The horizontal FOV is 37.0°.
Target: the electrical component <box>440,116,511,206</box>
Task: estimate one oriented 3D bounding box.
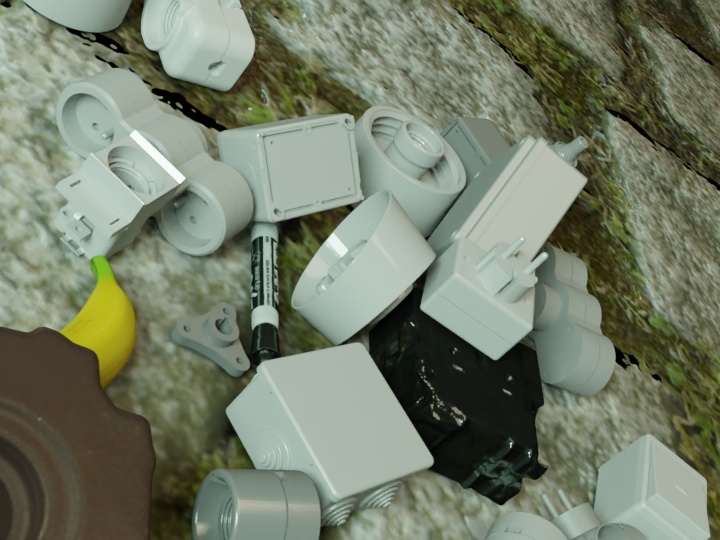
[{"bbox_3d":[0.106,-0.078,0.933,0.061,0.061,0.096,-4,56,-48],"label":"electrical component"}]

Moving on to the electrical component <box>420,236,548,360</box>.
[{"bbox_3d":[0.090,0.008,0.705,0.066,0.076,0.047,35,35,-13],"label":"electrical component"}]

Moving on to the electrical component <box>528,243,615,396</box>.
[{"bbox_3d":[0.150,0.032,0.865,0.074,0.052,0.138,22,39,-28],"label":"electrical component"}]

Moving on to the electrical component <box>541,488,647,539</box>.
[{"bbox_3d":[0.146,0.179,0.706,0.077,0.044,0.079,-1,54,-47],"label":"electrical component"}]

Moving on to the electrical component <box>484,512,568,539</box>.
[{"bbox_3d":[0.095,0.181,0.644,0.055,0.055,0.047,45,37,2],"label":"electrical component"}]

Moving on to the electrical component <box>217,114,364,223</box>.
[{"bbox_3d":[-0.045,-0.072,0.742,0.096,0.061,0.061,-17,105,-37],"label":"electrical component"}]

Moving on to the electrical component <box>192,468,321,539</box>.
[{"bbox_3d":[-0.054,0.128,0.549,0.047,0.055,0.055,13,44,-32],"label":"electrical component"}]

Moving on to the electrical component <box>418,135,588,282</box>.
[{"bbox_3d":[0.101,-0.033,0.799,0.056,0.109,0.108,39,72,-5],"label":"electrical component"}]

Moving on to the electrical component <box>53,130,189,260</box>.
[{"bbox_3d":[-0.144,-0.041,0.632,0.042,0.064,0.081,45,34,0],"label":"electrical component"}]

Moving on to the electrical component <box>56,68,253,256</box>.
[{"bbox_3d":[-0.124,-0.076,0.701,0.138,0.052,0.073,44,34,1],"label":"electrical component"}]

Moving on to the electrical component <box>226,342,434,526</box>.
[{"bbox_3d":[-0.019,0.096,0.624,0.100,0.048,0.099,-7,58,-49],"label":"electrical component"}]

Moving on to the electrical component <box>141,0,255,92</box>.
[{"bbox_3d":[-0.127,-0.188,0.820,0.059,0.053,0.095,9,46,-40],"label":"electrical component"}]

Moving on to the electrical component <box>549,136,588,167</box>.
[{"bbox_3d":[0.162,-0.089,0.888,0.035,0.061,0.035,26,46,-30],"label":"electrical component"}]

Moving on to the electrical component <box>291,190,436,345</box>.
[{"bbox_3d":[0.000,0.000,0.707,0.064,0.099,0.099,48,33,-3],"label":"electrical component"}]

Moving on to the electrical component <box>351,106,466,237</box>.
[{"bbox_3d":[0.035,-0.085,0.862,0.108,0.060,0.108,26,35,-20],"label":"electrical component"}]

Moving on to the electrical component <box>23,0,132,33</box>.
[{"bbox_3d":[-0.209,-0.220,0.783,0.099,0.064,0.099,19,54,-28],"label":"electrical component"}]

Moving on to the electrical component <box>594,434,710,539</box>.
[{"bbox_3d":[0.212,0.166,0.774,0.062,0.061,0.096,39,34,-7],"label":"electrical component"}]
